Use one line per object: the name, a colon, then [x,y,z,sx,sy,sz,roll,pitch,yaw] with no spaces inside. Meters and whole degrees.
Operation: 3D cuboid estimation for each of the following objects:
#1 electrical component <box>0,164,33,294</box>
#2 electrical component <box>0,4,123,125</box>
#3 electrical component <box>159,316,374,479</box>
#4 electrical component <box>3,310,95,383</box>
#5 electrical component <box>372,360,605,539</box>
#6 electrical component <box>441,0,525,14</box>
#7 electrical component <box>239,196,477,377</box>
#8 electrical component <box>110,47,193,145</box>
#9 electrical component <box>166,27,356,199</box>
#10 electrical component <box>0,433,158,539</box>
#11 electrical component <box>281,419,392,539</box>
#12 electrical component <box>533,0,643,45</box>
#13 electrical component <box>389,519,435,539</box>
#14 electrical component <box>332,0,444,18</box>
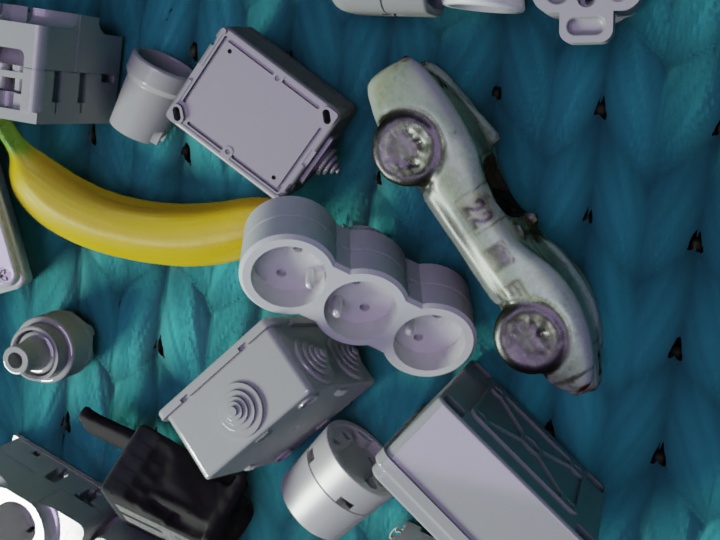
electrical component: [-0.271,-0.028,0.663,0.109,0.056,0.108,-16,93,-9]
electrical component: [-0.229,-0.128,0.638,0.150,0.089,0.061,11,101,15]
electrical component: [-0.049,0.072,0.608,0.100,0.100,0.048,-41,72,18]
electrical component: [-0.196,0.049,0.667,0.043,0.062,0.043,2,99,16]
electrical component: [0.072,0.111,0.571,0.109,0.109,0.056,45,105,7]
electrical component: [0.068,-0.165,0.566,0.045,0.045,0.055,9,100,16]
electrical component: [0.000,0.000,0.596,0.138,0.073,0.052,26,121,-18]
electrical component: [-0.124,-0.102,0.637,0.040,0.040,0.046,32,110,10]
electrical component: [-0.048,-0.086,0.608,0.096,0.061,0.061,37,107,1]
electrical component: [-0.178,0.201,0.685,0.186,0.060,0.105,27,105,12]
electrical component: [-0.013,0.123,0.628,0.055,0.055,0.047,46,111,6]
electrical component: [0.118,-0.154,0.546,0.058,0.057,0.078,2,98,17]
electrical component: [0.042,0.181,0.625,0.064,0.042,0.081,23,103,14]
electrical component: [0.014,-0.185,0.575,0.059,0.054,0.095,5,99,16]
